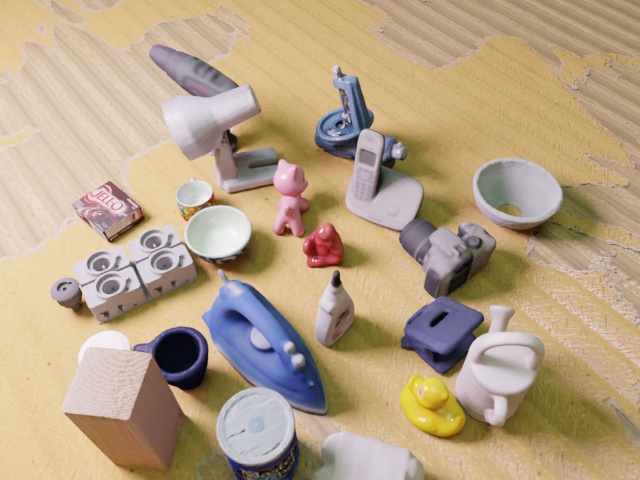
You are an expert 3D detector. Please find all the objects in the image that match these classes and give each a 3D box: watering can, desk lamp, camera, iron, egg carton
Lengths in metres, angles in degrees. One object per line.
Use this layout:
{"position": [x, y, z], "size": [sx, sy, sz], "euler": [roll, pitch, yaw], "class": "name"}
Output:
{"position": [0.262, 0.178, 0.838], "size": [0.101, 0.194, 0.172], "euler": [-10, 53, -6], "class": "watering can"}
{"position": [-0.186, -0.202, 1.122], "size": [0.203, 0.214, 0.117], "euler": [-13, 53, -9], "class": "desk lamp"}
{"position": [0.221, 0.009, 1.028], "size": [0.143, 0.101, 0.136], "euler": [-32, 59, -22], "class": "camera"}
{"position": [-0.078, 0.154, 0.893], "size": [0.119, 0.141, 0.257], "euler": [-38, 61, -25], "class": "iron"}
{"position": [0.068, 0.333, 0.800], "size": [0.150, 0.069, 0.107], "euler": [13, 54, 10], "class": "egg carton"}

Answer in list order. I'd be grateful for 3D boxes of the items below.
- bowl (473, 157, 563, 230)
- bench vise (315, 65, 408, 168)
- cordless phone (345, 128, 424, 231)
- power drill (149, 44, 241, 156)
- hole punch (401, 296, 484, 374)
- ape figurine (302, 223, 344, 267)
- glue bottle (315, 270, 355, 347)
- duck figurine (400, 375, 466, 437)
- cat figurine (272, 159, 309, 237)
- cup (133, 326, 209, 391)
{"position": [0.373, -0.077, 1.108], "size": [0.167, 0.075, 0.167], "euler": [0, 52, 1], "class": "bowl"}
{"position": [0.085, -0.239, 1.144], "size": [0.207, 0.220, 0.121], "euler": [14, 54, 12], "class": "bench vise"}
{"position": [0.124, -0.114, 1.070], "size": [0.147, 0.185, 0.094], "euler": [21, 56, 16], "class": "cordless phone"}
{"position": [-0.243, -0.283, 1.188], "size": [0.229, 0.208, 0.076], "euler": [24, 57, 18], "class": "power drill"}
{"position": [0.196, 0.145, 0.929], "size": [0.109, 0.091, 0.100], "euler": [-36, 60, -24], "class": "hole punch"}
{"position": [0.010, 0.004, 1.039], "size": [0.077, 0.092, 0.076], "euler": [28, 58, 21], "class": "ape figurine"}
{"position": [0.024, 0.102, 0.913], "size": [0.037, 0.173, 0.078], "euler": [31, 59, 22], "class": "glue bottle"}
{"position": [0.172, 0.242, 0.859], "size": [0.104, 0.086, 0.078], "euler": [32, 59, 23], "class": "duck figurine"}
{"position": [-0.057, -0.089, 1.095], "size": [0.067, 0.118, 0.128], "euler": [2, 53, 3], "class": "cat figurine"}
{"position": [-0.226, 0.194, 0.894], "size": [0.117, 0.095, 0.091], "euler": [5, 53, 5], "class": "cup"}
